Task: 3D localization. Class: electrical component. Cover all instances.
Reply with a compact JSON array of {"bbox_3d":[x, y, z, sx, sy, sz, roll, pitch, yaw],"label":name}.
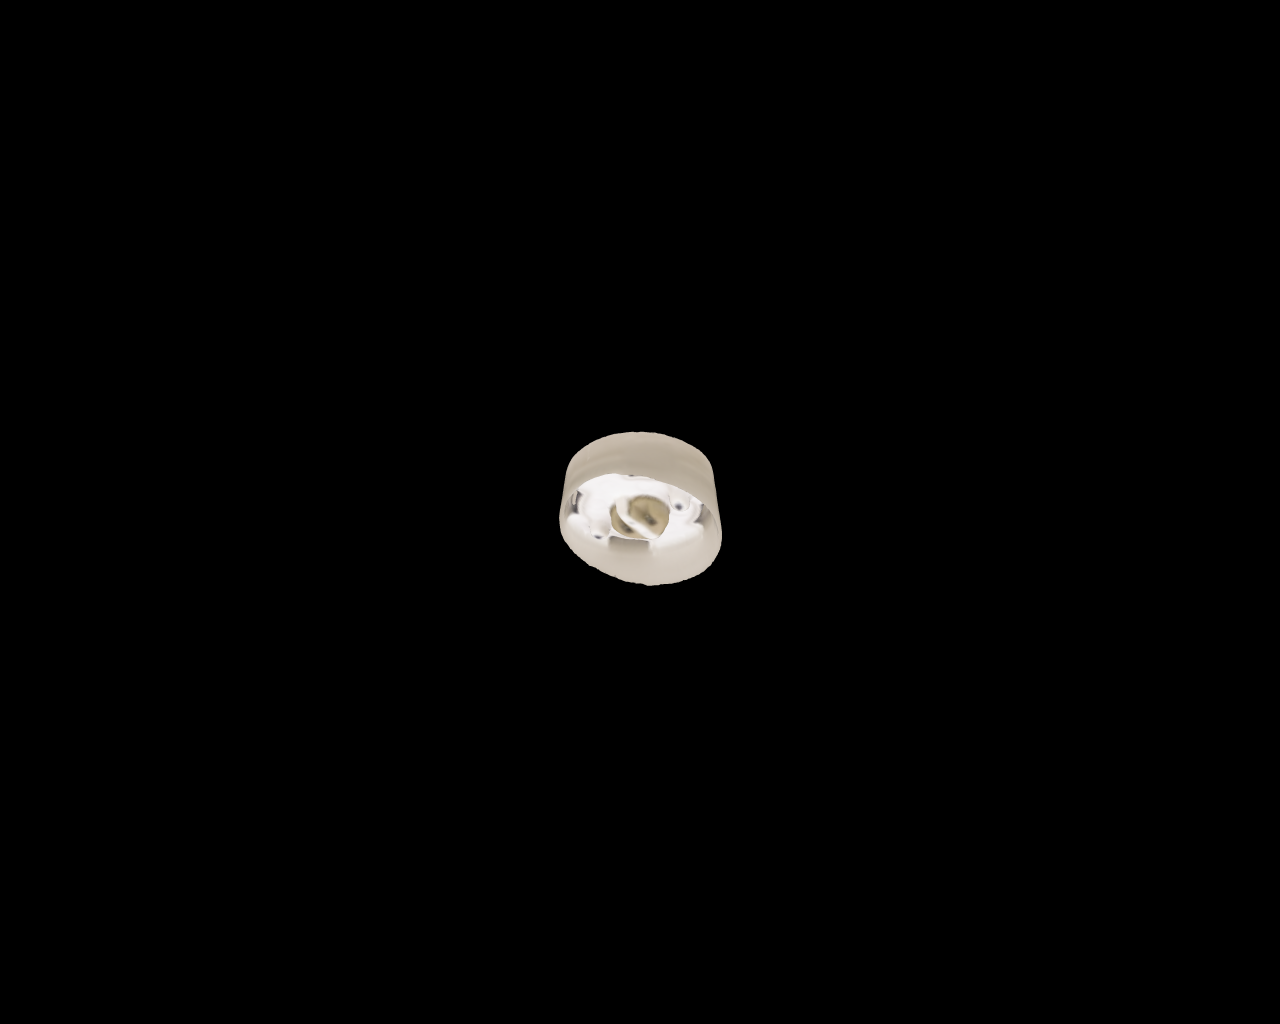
[{"bbox_3d":[0.001,-0.003,0.650,0.099,0.064,0.099,0,-31,0],"label":"electrical component"}]
